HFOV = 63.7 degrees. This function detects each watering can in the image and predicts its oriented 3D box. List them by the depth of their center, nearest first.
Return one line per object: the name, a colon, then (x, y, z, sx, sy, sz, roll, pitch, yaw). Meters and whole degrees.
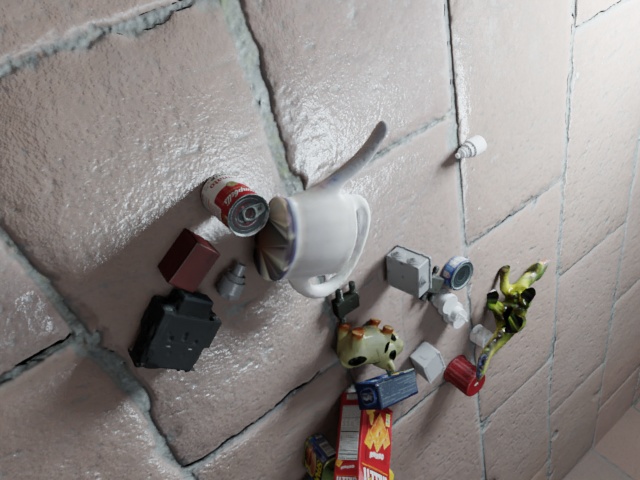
watering can: (0.003, -0.045, 0.897, 0.225, 0.342, 0.105, -4, 27, -36)

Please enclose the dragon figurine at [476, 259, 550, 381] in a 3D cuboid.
dragon figurine: (0.550, 0.223, 1.464, 0.123, 0.413, 0.239, 22, -10, 38)
